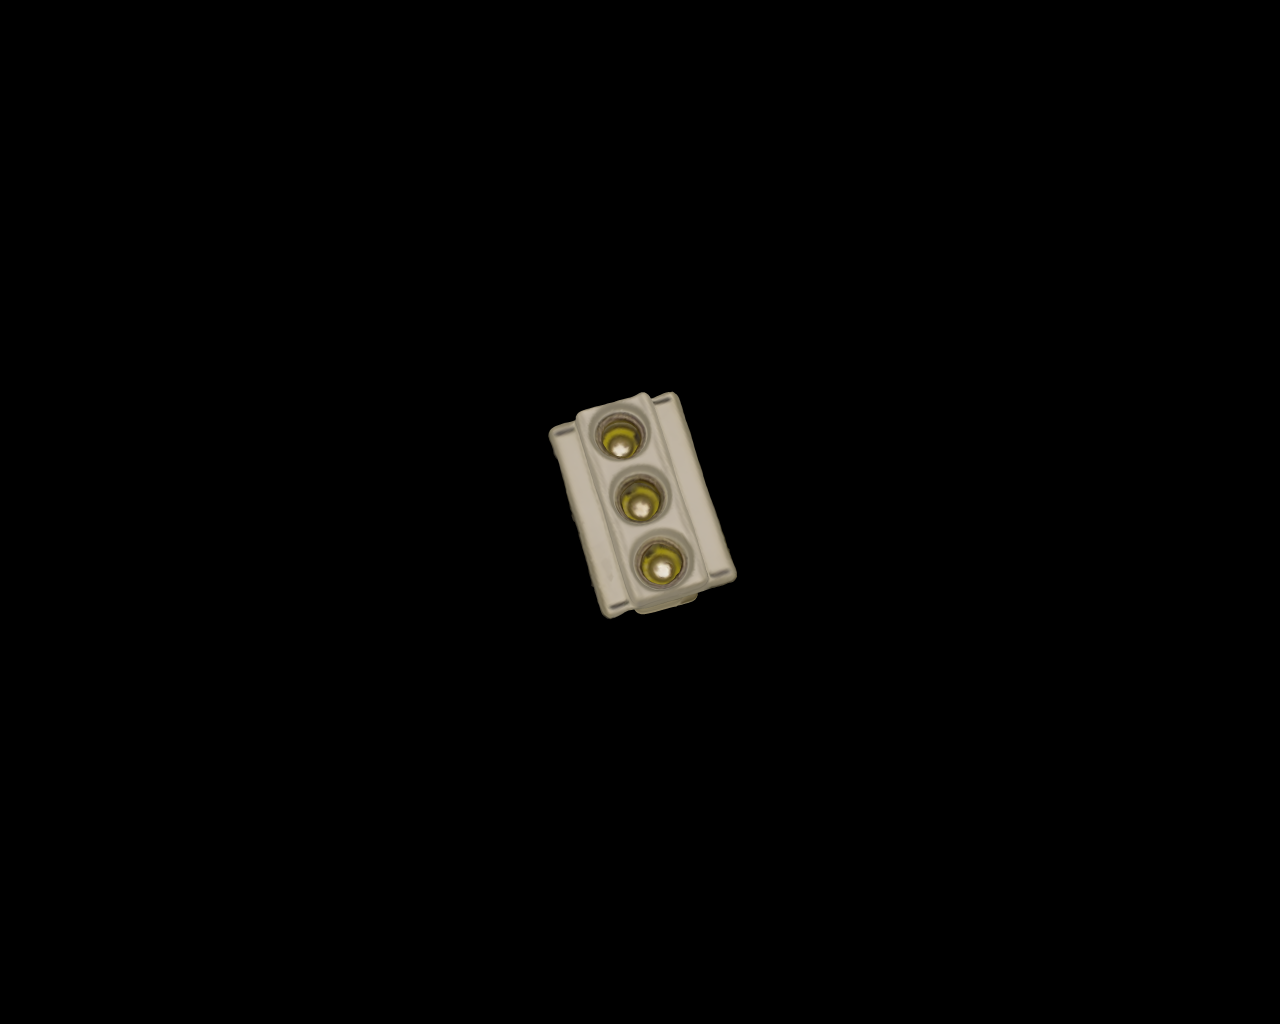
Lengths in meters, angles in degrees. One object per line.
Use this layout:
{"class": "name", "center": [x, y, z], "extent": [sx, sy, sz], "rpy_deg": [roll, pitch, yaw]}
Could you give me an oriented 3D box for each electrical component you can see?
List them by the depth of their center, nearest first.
{"class": "electrical component", "center": [0.001, -0.003, 0.650], "extent": [0.079, 0.121, 0.063], "rpy_deg": [-17, -15, -5]}
